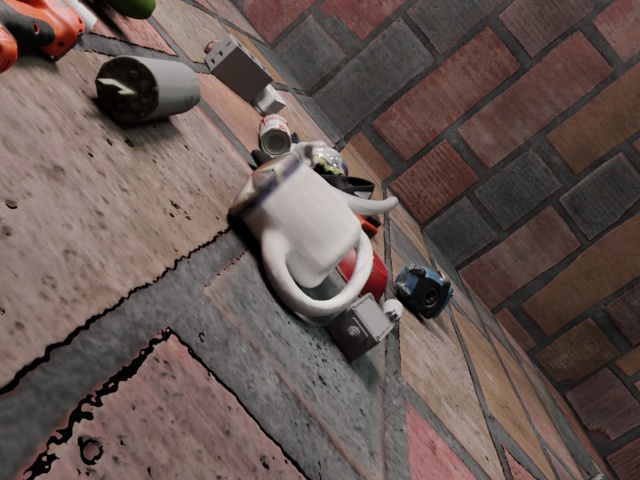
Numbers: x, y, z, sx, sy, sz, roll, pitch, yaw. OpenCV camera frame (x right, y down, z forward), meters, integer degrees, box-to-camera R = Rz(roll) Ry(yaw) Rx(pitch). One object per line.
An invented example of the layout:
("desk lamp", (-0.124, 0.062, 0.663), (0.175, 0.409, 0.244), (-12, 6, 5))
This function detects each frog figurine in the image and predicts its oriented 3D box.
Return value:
("frog figurine", (-0.011, -0.150, 1.117), (0.162, 0.123, 0.134), (-124, -158, -58))

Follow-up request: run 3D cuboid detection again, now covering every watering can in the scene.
("watering can", (0.002, -0.038, 0.763), (0.223, 0.102, 0.355), (47, 38, -8))
